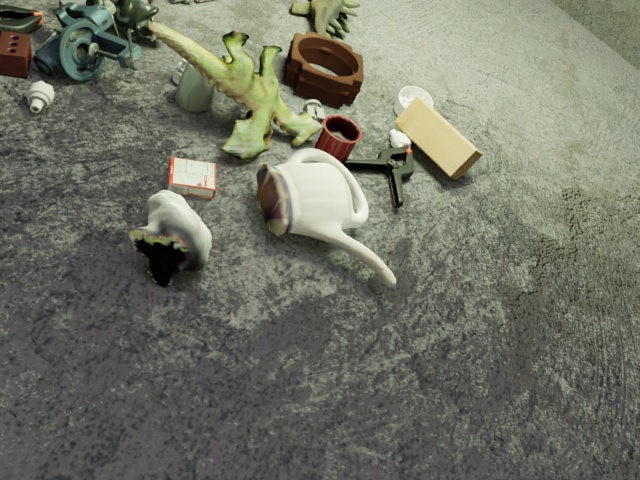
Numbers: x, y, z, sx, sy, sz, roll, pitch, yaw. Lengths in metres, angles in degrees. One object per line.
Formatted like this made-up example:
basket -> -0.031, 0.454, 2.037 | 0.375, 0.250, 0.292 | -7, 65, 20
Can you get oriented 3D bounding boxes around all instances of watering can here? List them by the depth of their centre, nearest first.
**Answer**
watering can -> 0.003, -0.050, 0.991 | 0.225, 0.101, 0.355 | -5, 54, -27

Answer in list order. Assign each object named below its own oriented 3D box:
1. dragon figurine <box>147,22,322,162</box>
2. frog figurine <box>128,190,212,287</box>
dragon figurine -> -0.163, -0.286, 1.072 | 0.410, 0.121, 0.244 | 1, 81, -40
frog figurine -> -0.234, -0.023, 0.855 | 0.135, 0.121, 0.163 | 49, 28, -27
